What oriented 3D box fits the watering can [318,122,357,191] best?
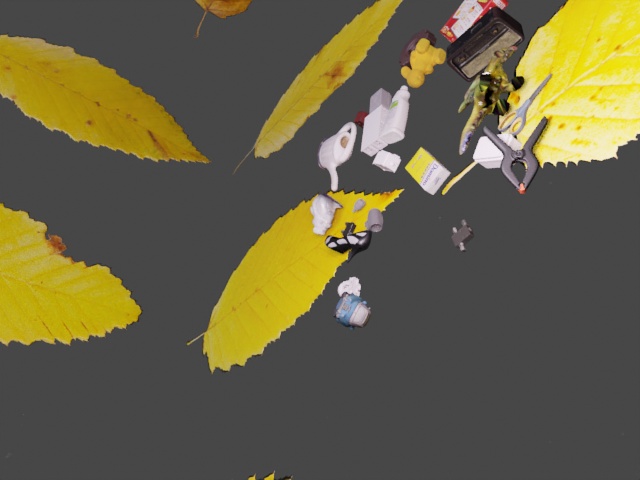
[{"bbox_3d":[0.064,-0.362,2.277,0.223,0.103,0.352,-10,57,59],"label":"watering can"}]

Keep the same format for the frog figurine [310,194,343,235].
[{"bbox_3d":[0.006,-0.107,2.133,0.139,0.121,0.160,30,80,45],"label":"frog figurine"}]

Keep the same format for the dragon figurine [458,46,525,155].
[{"bbox_3d":[0.499,-0.438,1.596,0.410,0.122,0.243,-58,5,1],"label":"dragon figurine"}]
